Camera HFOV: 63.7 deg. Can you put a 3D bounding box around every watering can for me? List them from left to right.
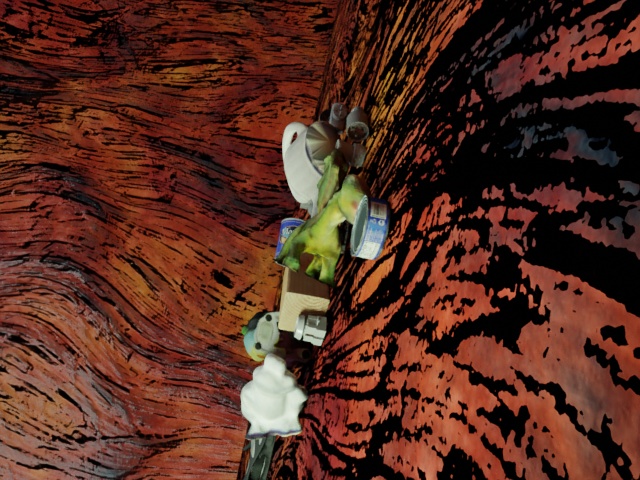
[{"bbox_3d":[-0.013,-0.150,1.298,0.104,0.351,0.221,-10,-13,-31],"label":"watering can"}]

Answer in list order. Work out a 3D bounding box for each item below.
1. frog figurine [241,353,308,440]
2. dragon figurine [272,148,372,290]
[{"bbox_3d":[-0.094,0.300,1.028,0.137,0.159,0.123,-5,3,23],"label":"frog figurine"},{"bbox_3d":[0.003,-0.048,0.949,0.121,0.243,0.411,21,-1,-17],"label":"dragon figurine"}]
